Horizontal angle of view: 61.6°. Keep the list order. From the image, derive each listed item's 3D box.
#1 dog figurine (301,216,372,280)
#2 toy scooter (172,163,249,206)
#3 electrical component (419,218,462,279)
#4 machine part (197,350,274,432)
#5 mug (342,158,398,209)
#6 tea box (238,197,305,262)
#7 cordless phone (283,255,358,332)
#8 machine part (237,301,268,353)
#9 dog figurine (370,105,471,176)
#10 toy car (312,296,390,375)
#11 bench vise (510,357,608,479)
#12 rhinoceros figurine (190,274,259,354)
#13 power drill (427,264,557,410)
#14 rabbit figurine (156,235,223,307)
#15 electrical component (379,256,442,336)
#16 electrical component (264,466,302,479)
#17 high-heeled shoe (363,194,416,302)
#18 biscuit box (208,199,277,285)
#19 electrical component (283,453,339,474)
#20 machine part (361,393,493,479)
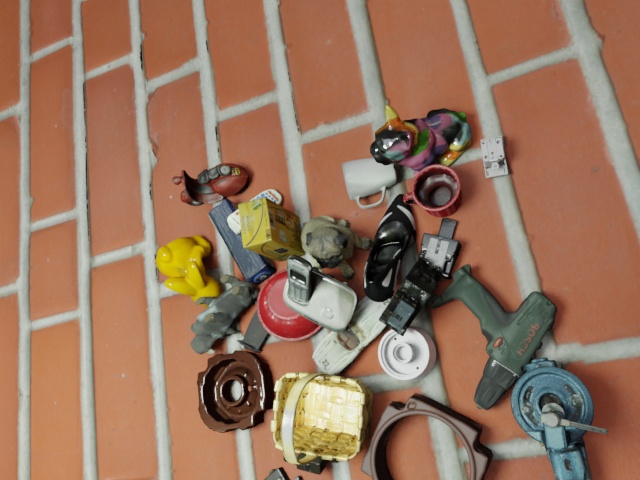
[{"bbox_3d":[0.001,-0.006,1.081,0.173,0.190,0.121,19,86,27],"label":"dog figurine"},{"bbox_3d":[-0.264,-0.134,1.250,0.184,0.135,0.075,-19,70,17],"label":"toy scooter"},{"bbox_3d":[0.239,0.012,1.056,0.075,0.047,0.119,19,88,24],"label":"electrical component"},{"bbox_3d":[-0.182,0.324,1.157,0.180,0.056,0.179,-5,75,21],"label":"machine part"},{"bbox_3d":[0.109,-0.124,1.124,0.107,0.080,0.109,-15,68,10],"label":"mug"},{"bbox_3d":[-0.100,-0.019,1.136,0.068,0.169,0.098,-14,72,18],"label":"tea box"},{"bbox_3d":[0.002,0.088,1.005,0.147,0.184,0.089,27,67,13],"label":"cordless phone"},{"bbox_3d":[-0.121,0.181,1.174,0.084,0.039,0.139,33,90,20],"label":"machine part"},{"bbox_3d":[0.193,-0.202,1.031,0.191,0.219,0.108,-33,71,14],"label":"dog figurine"},{"bbox_3d":[0.071,0.189,1.081,0.201,0.056,0.074,-47,65,7],"label":"toy car"},{"bbox_3d":[0.365,0.295,0.833,0.129,0.240,0.223,-4,75,22],"label":"bench vise"},{"bbox_3d":[-0.218,0.165,1.182,0.190,0.112,0.073,-50,50,-4],"label":"rhinoceros figurine"},{"bbox_3d":[0.296,0.160,0.982,0.207,0.086,0.232,43,95,28],"label":"power drill"},{"bbox_3d":[-0.283,0.078,1.217,0.122,0.162,0.173,-38,84,-2],"label":"rabbit figurine"},{"bbox_3d":[0.167,0.108,0.996,0.058,0.134,0.114,32,125,12],"label":"electrical component"},{"bbox_3d":[-0.083,0.497,1.094,0.094,0.021,0.063,-40,66,10],"label":"electrical component"},{"bbox_3d":[0.127,0.003,1.041,0.086,0.145,0.248,-2,69,23],"label":"high-heeled shoe"},{"bbox_3d":[-0.177,0.004,1.224,0.063,0.059,0.203,-36,67,10],"label":"biscuit box"},{"bbox_3d":[-0.012,0.416,1.061,0.102,0.078,0.045,6,105,29],"label":"electrical component"},{"bbox_3d":[0.190,0.398,0.969,0.202,0.087,0.201,23,88,27],"label":"machine part"}]
